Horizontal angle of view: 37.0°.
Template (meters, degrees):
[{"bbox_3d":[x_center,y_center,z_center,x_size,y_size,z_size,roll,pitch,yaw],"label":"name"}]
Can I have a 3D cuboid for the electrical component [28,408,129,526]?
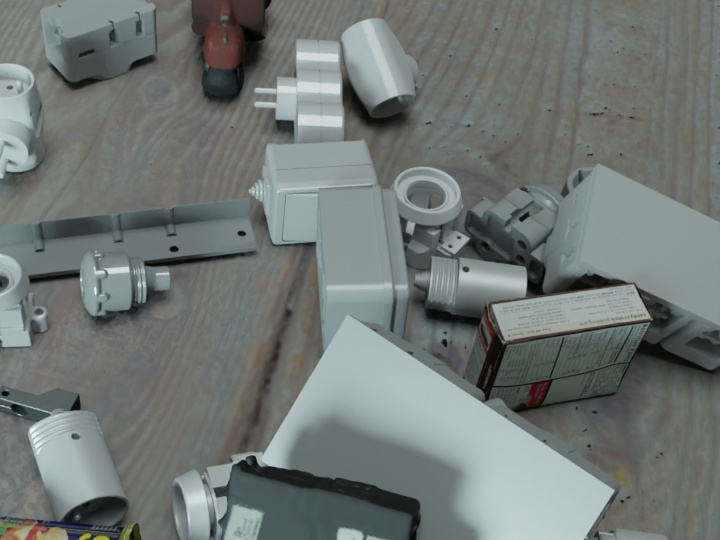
[{"bbox_3d":[-0.178,0.121,0.672,0.043,0.043,0.081,-16,52,-21],"label":"electrical component"}]

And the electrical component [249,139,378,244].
[{"bbox_3d":[-0.038,-0.058,0.842,0.096,0.061,0.061,-4,49,-12],"label":"electrical component"}]

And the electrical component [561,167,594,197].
[{"bbox_3d":[0.188,-0.051,0.878,0.055,0.047,0.055,4,48,-5],"label":"electrical component"}]

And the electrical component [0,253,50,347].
[{"bbox_3d":[-0.252,0.022,0.743,0.066,0.055,0.048,-1,48,-9],"label":"electrical component"}]

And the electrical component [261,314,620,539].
[{"bbox_3d":[0.049,0.122,0.654,0.186,0.060,0.105,33,95,20],"label":"electrical component"}]

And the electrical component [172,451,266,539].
[{"bbox_3d":[-0.084,0.145,0.663,0.055,0.048,0.066,-6,49,-23],"label":"electrical component"}]

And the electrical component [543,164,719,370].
[{"bbox_3d":[0.217,0.001,0.794,0.150,0.061,0.089,24,58,-10],"label":"electrical component"}]

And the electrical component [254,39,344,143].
[{"bbox_3d":[-0.054,-0.147,0.927,0.074,0.052,0.138,2,48,-7],"label":"electrical component"}]

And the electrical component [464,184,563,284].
[{"bbox_3d":[0.131,-0.032,0.847,0.057,0.058,0.078,-35,61,-29],"label":"electrical component"}]

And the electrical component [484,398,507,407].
[{"bbox_3d":[0.070,0.111,0.716,0.055,0.045,0.045,-6,49,-13],"label":"electrical component"}]

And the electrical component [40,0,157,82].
[{"bbox_3d":[-0.230,-0.208,0.955,0.089,0.055,0.050,-28,57,-29],"label":"electrical component"}]

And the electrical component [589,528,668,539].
[{"bbox_3d":[0.157,0.180,0.668,0.078,0.040,0.040,8,47,-1],"label":"electrical component"}]

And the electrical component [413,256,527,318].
[{"bbox_3d":[0.081,0.013,0.807,0.081,0.043,0.043,8,47,-1],"label":"electrical component"}]

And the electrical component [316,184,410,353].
[{"bbox_3d":[0.000,0.000,0.784,0.057,0.078,0.113,-1,48,-5],"label":"electrical component"}]

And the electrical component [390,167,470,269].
[{"bbox_3d":[0.049,-0.043,0.844,0.078,0.057,0.058,31,51,19],"label":"electrical component"}]

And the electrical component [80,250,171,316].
[{"bbox_3d":[-0.169,0.008,0.776,0.062,0.048,0.048,-4,48,-21],"label":"electrical component"}]

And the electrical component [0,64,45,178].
[{"bbox_3d":[-0.276,-0.107,0.842,0.043,0.077,0.079,2,48,-7],"label":"electrical component"}]

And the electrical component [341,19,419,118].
[{"bbox_3d":[0.027,-0.178,0.967,0.079,0.043,0.077,-1,67,-55],"label":"electrical component"}]
